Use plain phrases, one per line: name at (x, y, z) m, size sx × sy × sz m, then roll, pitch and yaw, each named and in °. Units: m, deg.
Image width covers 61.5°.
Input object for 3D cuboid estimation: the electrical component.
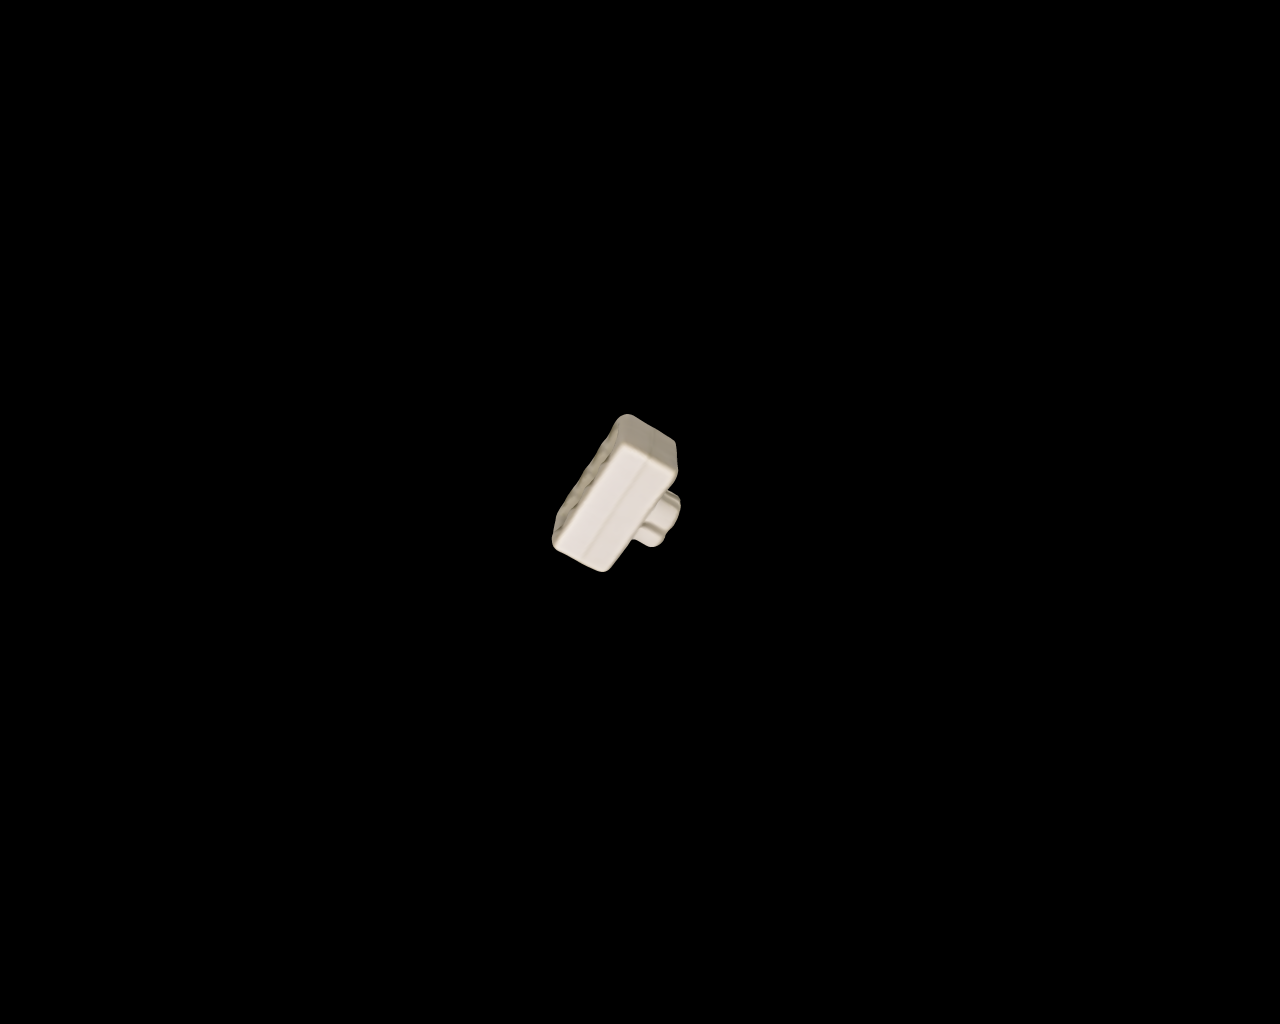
electrical component at (0.001, -0.003, 0.650) m, size 0.076 × 0.083 × 0.047 m, roll 29°, pitch 24°, yaw -14°
